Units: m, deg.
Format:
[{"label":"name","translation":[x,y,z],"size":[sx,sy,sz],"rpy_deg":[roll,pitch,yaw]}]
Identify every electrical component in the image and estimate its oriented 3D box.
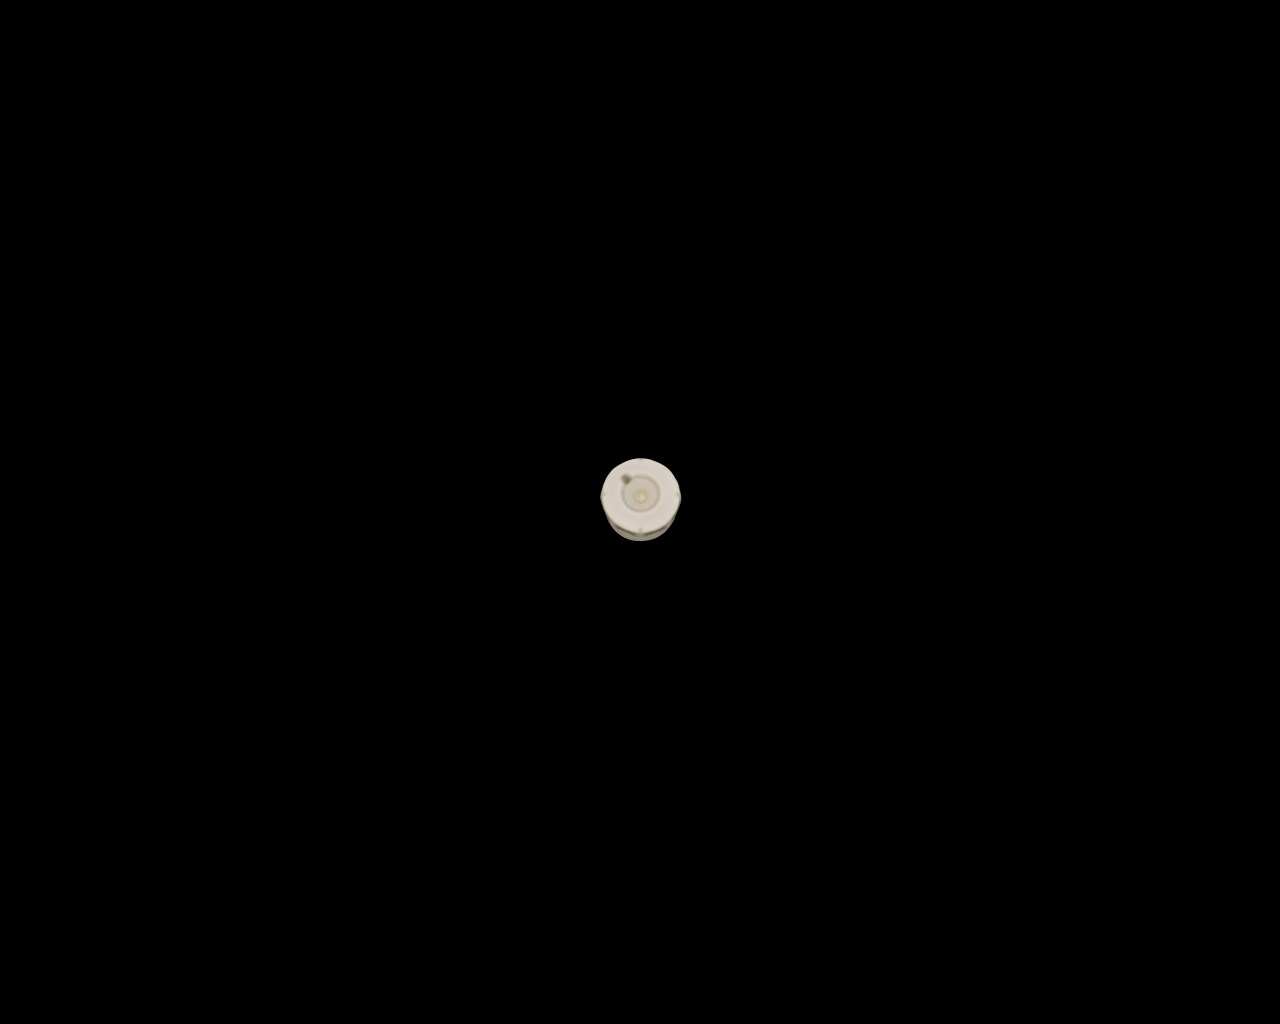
[{"label":"electrical component","translation":[0.001,-0.003,0.650],"size":[0.048,0.048,0.062],"rpy_deg":[0,-16,0]}]
